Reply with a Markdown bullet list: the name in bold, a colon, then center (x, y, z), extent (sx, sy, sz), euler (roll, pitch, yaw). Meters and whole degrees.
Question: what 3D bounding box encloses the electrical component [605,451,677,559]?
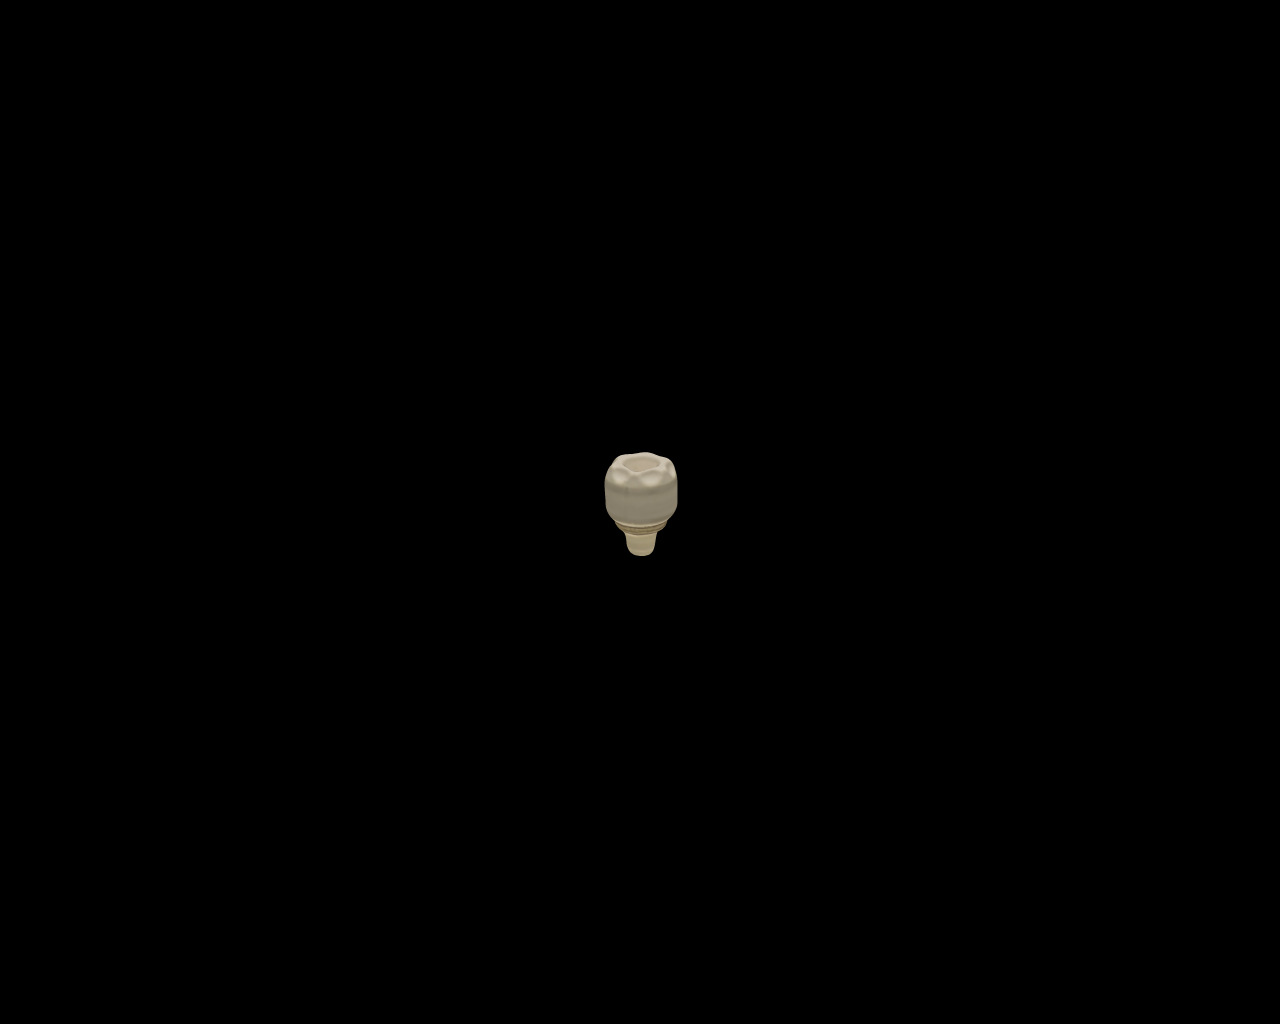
- **electrical component**: center (0.001, -0.003, 0.650), extent (0.043, 0.062, 0.043), euler (0, 24, 0)
